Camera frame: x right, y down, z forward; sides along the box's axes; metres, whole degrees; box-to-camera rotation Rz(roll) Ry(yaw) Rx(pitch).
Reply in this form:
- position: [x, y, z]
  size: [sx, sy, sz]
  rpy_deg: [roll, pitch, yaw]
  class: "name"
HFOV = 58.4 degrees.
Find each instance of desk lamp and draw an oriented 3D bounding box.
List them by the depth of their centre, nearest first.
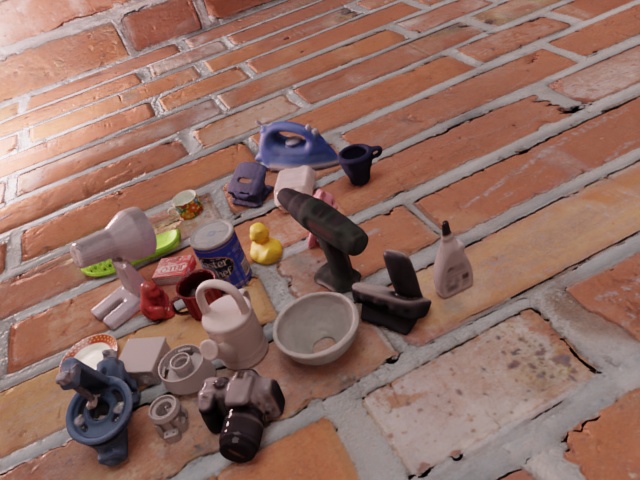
- position: [-0.456, 0.056, 1.303]
  size: [0.117, 0.214, 0.204]
  rpy_deg: [20, 50, 38]
  class: "desk lamp"

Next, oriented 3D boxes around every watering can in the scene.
- position: [-0.173, 0.156, 1.088]
  size: [0.101, 0.194, 0.172]
  rpy_deg: [-16, 38, 2]
  class: "watering can"

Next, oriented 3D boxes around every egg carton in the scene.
- position: [-0.065, -0.138, 1.516]
  size: [0.107, 0.069, 0.150]
  rpy_deg: [-8, 38, 11]
  class: "egg carton"

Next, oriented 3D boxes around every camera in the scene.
- position: [-0.145, 0.298, 0.976]
  size: [0.143, 0.101, 0.137]
  rpy_deg: [-6, 39, 13]
  class: "camera"

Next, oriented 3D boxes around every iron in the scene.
- position: [-0.068, -0.282, 1.637]
  size: [0.257, 0.142, 0.119]
  rpy_deg: [5, 43, 26]
  class: "iron"

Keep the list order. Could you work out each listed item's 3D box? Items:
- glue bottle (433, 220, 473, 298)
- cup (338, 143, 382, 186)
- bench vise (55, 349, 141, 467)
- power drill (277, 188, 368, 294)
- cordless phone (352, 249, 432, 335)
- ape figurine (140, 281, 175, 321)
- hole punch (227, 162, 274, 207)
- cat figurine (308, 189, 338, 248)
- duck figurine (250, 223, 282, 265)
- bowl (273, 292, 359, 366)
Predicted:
- position: [0.250, 0.032, 1.099]
  size: [0.078, 0.173, 0.037]
  rpy_deg: [-24, 38, -9]
  class: "glue bottle"
- position: [0.111, -0.196, 1.501]
  size: [0.118, 0.095, 0.091]
  rpy_deg: [-18, 37, -1]
  class: "cup"
- position: [-0.406, 0.267, 1.017]
  size: [0.121, 0.220, 0.206]
  rpy_deg: [-28, 39, -14]
  class: "bench vise"
- position: [0.011, 0.004, 1.195]
  size: [0.228, 0.209, 0.076]
  rpy_deg: [24, 53, 41]
  class: "power drill"
- position: [0.126, 0.077, 1.080]
  size: [0.147, 0.185, 0.094]
  rpy_deg: [10, 45, 31]
  class: "cordless phone"
- position: [-0.371, 0.131, 1.278]
  size: [0.076, 0.092, 0.078]
  rpy_deg: [-5, 39, 15]
  class: "ape figurine"
- position: [-0.194, -0.152, 1.565]
  size: [0.108, 0.091, 0.101]
  rpy_deg: [10, 45, 31]
  class: "hole punch"
- position: [0.003, -0.061, 1.354]
  size: [0.067, 0.118, 0.128]
  rpy_deg: [1, 41, 23]
  class: "cat figurine"
- position: [-0.136, 0.001, 1.356]
  size: [0.077, 0.086, 0.104]
  rpy_deg: [-27, 39, -13]
  class: "duck figurine"
- position: [-0.001, 0.180, 1.090]
  size: [0.167, 0.075, 0.167]
  rpy_deg: [-10, 38, 8]
  class: "bowl"
